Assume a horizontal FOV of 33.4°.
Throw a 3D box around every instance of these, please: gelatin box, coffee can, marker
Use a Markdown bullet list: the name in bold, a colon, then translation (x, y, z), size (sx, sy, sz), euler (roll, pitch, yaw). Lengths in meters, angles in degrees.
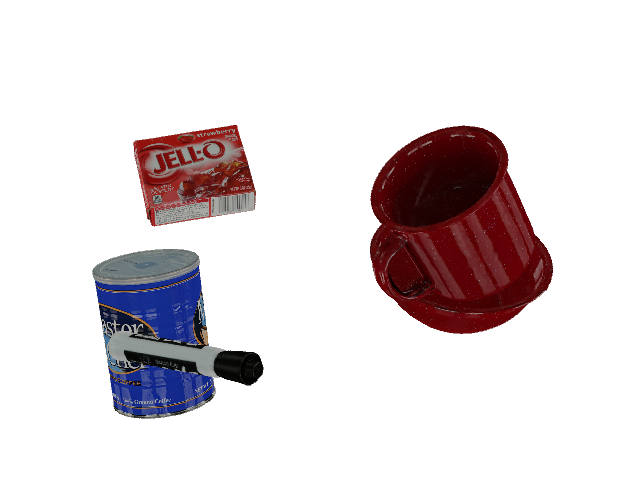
- **gelatin box**: translation (-0.104, -0.054, 0.877), size (0.089, 0.073, 0.030), euler (-10, -35, -12)
- **coffee can**: translation (-0.161, 0.089, 1.042), size (0.103, 0.140, 0.103), euler (-5, 14, 1)
- **marker**: translation (-0.081, 0.069, 0.632), size (0.121, 0.020, 0.020), euler (4, 3, 40)

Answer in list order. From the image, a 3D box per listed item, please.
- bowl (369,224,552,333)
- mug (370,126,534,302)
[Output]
- **bowl**: translation (0.122, 0.033, 0.954), size (0.162, 0.055, 0.162), euler (2, 36, -2)
- **mug**: translation (0.083, -0.006, 0.700), size (0.093, 0.117, 0.081), euler (30, -20, 48)
